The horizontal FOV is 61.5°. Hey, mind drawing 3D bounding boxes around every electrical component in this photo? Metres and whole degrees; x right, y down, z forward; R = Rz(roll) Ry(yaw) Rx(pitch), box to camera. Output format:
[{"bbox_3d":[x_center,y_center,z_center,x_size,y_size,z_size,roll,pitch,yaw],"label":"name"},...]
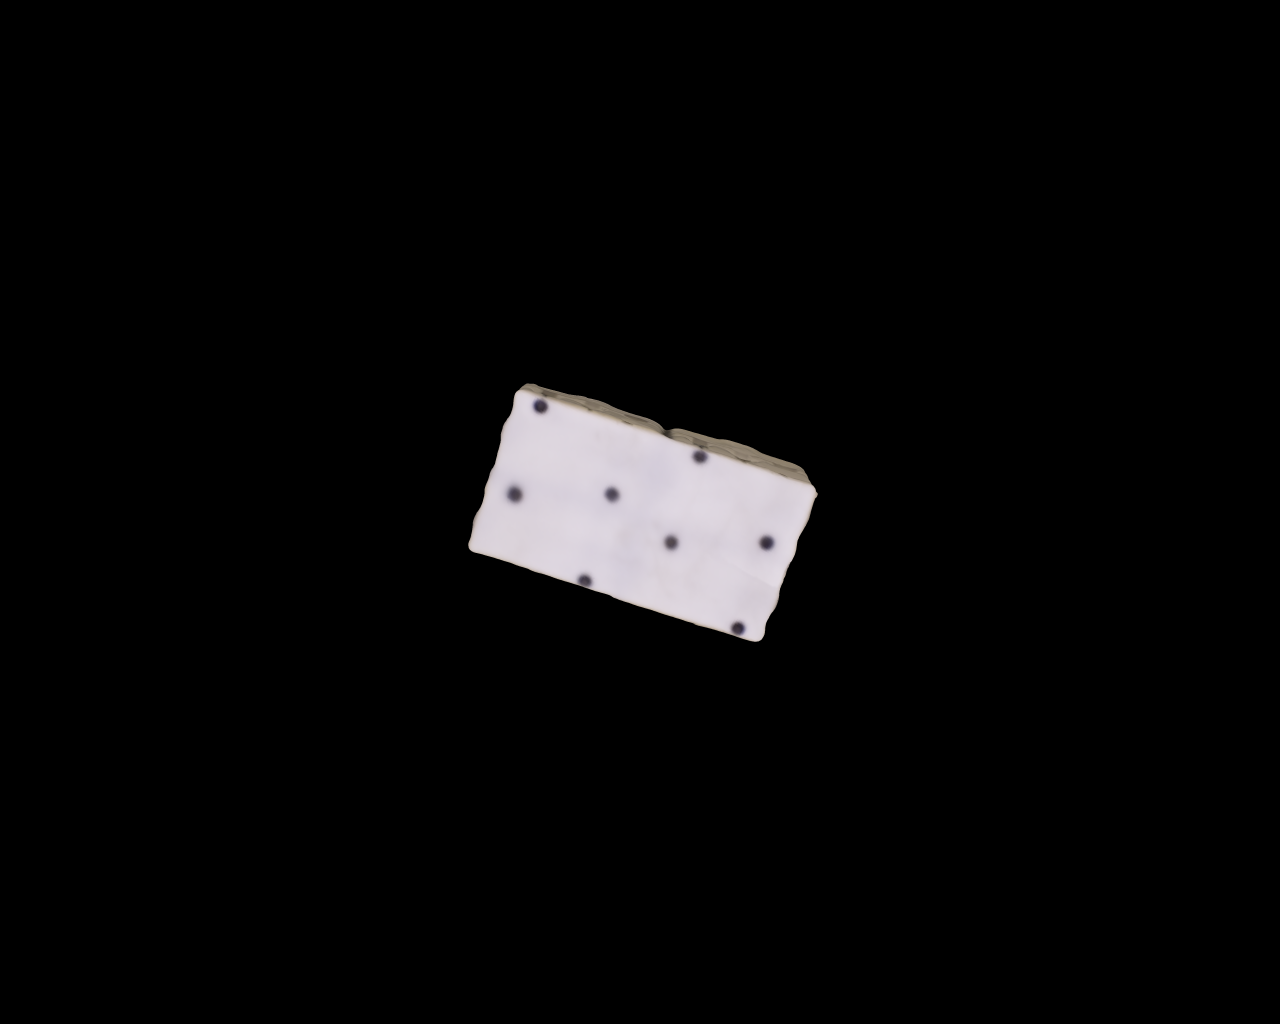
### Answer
[{"bbox_3d":[0.001,-0.003,0.650,0.186,0.105,0.060,18,11,-4],"label":"electrical component"}]
